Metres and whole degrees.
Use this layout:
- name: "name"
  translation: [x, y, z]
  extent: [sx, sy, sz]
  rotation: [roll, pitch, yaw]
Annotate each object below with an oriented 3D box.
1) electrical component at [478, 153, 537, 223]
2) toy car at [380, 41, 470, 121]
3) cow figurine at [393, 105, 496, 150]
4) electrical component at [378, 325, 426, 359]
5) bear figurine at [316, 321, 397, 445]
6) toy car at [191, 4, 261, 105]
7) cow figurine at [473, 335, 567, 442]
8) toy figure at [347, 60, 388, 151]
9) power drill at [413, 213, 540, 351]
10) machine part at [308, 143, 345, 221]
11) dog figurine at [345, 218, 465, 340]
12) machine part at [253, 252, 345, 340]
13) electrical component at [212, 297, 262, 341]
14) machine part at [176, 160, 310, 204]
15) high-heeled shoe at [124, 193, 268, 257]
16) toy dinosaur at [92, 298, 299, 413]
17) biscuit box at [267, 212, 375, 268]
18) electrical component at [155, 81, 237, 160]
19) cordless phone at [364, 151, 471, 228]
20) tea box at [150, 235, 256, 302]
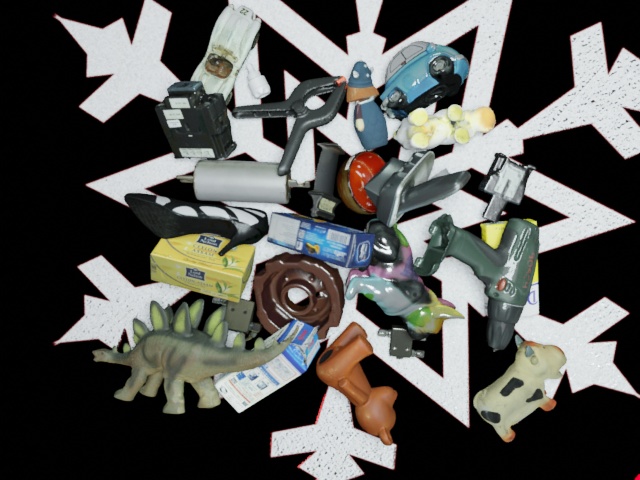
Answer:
- name: "electrical component"
  translation: [0.329, -0.091, 0.968]
  extent: [0.075, 0.048, 0.119]
  rotation: [20, 99, 1]
- name: "toy car"
  translation: [0.170, -0.285, 0.933]
  extent: [0.162, 0.109, 0.103]
  rotation: [-30, 73, 18]
- name: "cow figurine"
  translation: [0.219, -0.194, 0.948]
  extent: [0.167, 0.098, 0.068]
  rotation: [-9, 92, -14]
- name: "electrical component"
  translation: [0.156, 0.197, 1.033]
  extent: [0.094, 0.021, 0.063]
  rotation: [6, 99, 2]
- name: "bear figurine"
  translation: [0.090, 0.270, 1.000]
  extent: [0.196, 0.120, 0.132]
  rotation: [45, 95, -5]
- name: "toy car"
  translation: [-0.173, -0.321, 0.964]
  extent: [0.073, 0.056, 0.201]
  rotation: [27, 99, 0]
- name: "cow figurine"
  translation: [0.373, 0.265, 1.001]
  extent: [0.195, 0.085, 0.127]
  rotation: [-43, 100, 9]
- name: "toy figure"
  translation: [0.080, -0.238, 0.956]
  extent: [0.058, 0.064, 0.154]
  rotation: [-13, 98, 20]
- name: "power drill"
  translation: [0.269, 0.059, 0.911]
  extent: [0.207, 0.086, 0.232]
  rotation: [21, 92, -9]
- name: "machine part"
  translation: [0.013, -0.107, 0.979]
  extent: [0.039, 0.084, 0.138]
  rotation: [7, 90, 35]
- name: "dog figurine"
  translation: [0.162, 0.077, 0.977]
  extent: [0.219, 0.108, 0.191]
  rotation: [19, 96, -4]
- name: "machine part"
  translation: [-0.037, 0.103, 0.993]
  extent: [0.180, 0.056, 0.179]
  rotation: [6, 112, 14]
- name: "electrical component"
  translation: [-0.161, 0.153, 1.039]
  extent: [0.102, 0.045, 0.078]
  rotation: [6, 70, 0]
- name: "machine part"
  translation: [-0.139, -0.106, 0.982]
  extent: [0.243, 0.079, 0.079]
  rotation: [2, 98, 2]
- name: "high-heeled shoe"
  translation: [-0.219, -0.055, 0.984]
  extent: [0.249, 0.145, 0.086]
  rotation: [30, 135, 8]
- name: "toy dinosaur"
  translation: [-0.242, 0.208, 0.976]
  extent: [0.472, 0.105, 0.198]
  rotation: [-1, 87, 26]
- name: "biscuit box"
  translation: [-0.002, -0.003, 0.940]
  extent: [0.203, 0.063, 0.059]
  rotation: [17, 100, 40]
- name: "electrical component"
  translation: [-0.219, -0.209, 0.945]
  extent: [0.115, 0.058, 0.134]
  rotation: [5, 130, 19]
- name: "cordless phone"
  translation: [0.180, -0.101, 0.892]
  extent: [0.184, 0.146, 0.088]
  rotation: [-16, 114, 50]
- name: "tea box"
  translation: [-0.214, 0.042, 0.989]
  extent: [0.170, 0.098, 0.068]
  rotation: [13, 127, 1]
